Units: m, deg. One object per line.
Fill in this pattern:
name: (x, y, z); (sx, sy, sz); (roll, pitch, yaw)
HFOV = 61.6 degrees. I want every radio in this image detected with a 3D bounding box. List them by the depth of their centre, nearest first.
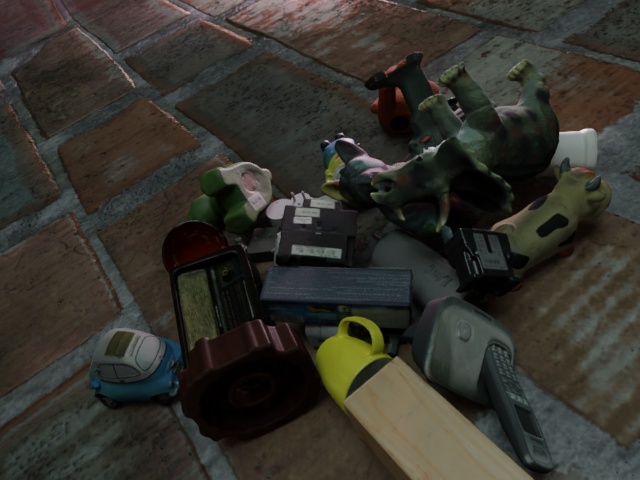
radio: (-0.140, 0.120, 0.804); (0.131, 0.073, 0.230); (-23, 50, -1)

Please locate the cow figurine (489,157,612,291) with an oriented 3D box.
cow figurine: (0.318, -0.029, 0.749); (0.195, 0.127, 0.086); (-30, 48, -6)

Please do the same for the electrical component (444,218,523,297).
electrical component: (0.205, 0.012, 0.696); (0.075, 0.047, 0.119); (9, 55, -16)

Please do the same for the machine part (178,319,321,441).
machine part: (-0.087, 0.177, 0.675); (0.179, 0.179, 0.056); (-25, 40, -3)

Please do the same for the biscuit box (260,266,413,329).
biscuit box: (0.023, 0.076, 0.725); (0.203, 0.059, 0.063); (2, 50, 12)

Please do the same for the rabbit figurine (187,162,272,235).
rabbit figurine: (-0.178, -0.080, 0.992); (0.170, 0.121, 0.159); (-24, 23, 37)

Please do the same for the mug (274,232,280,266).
mug: (-0.014, 0.034, 0.850); (0.107, 0.080, 0.109); (0, 43, 11)

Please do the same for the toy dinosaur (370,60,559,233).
toy dinosaur: (0.251, -0.136, 0.729); (0.405, 0.131, 0.192); (-20, 82, -33)

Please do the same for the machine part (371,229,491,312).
machine part: (0.154, 0.054, 0.765); (0.079, 0.079, 0.243); (-35, 45, -14)

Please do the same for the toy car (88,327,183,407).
toy car: (-0.277, 0.180, 0.790); (0.162, 0.102, 0.109); (-2, 48, 22)

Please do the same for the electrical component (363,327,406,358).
electrical component: (0.093, 0.123, 0.761); (0.063, 0.021, 0.094); (1, 48, 22)

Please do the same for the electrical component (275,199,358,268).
electrical component: (-0.002, -0.002, 0.798); (0.115, 0.058, 0.134); (7, 48, 2)

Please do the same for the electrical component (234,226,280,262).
electrical component: (-0.095, 0.006, 0.931); (0.102, 0.045, 0.078); (-2, 49, 20)

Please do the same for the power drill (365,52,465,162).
power drill: (0.162, -0.206, 0.939); (0.232, 0.086, 0.207); (-32, 86, -1)

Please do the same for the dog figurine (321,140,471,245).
dog figurine: (0.117, -0.079, 0.808); (0.219, 0.108, 0.191); (21, 22, 2)

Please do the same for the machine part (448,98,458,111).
machine part: (0.241, -0.210, 1.014); (0.084, 0.039, 0.139); (-3, 57, 25)

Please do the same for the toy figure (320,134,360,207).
toy figure: (0.054, -0.131, 0.984); (0.082, 0.089, 0.180); (-46, 31, 15)

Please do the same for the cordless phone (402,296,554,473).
cordless phone: (0.178, 0.164, 0.598); (0.088, 0.146, 0.184); (-46, 32, 24)

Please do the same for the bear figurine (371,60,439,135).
bear figurine: (0.170, -0.309, 1.085); (0.120, 0.131, 0.196); (10, 53, 1)
